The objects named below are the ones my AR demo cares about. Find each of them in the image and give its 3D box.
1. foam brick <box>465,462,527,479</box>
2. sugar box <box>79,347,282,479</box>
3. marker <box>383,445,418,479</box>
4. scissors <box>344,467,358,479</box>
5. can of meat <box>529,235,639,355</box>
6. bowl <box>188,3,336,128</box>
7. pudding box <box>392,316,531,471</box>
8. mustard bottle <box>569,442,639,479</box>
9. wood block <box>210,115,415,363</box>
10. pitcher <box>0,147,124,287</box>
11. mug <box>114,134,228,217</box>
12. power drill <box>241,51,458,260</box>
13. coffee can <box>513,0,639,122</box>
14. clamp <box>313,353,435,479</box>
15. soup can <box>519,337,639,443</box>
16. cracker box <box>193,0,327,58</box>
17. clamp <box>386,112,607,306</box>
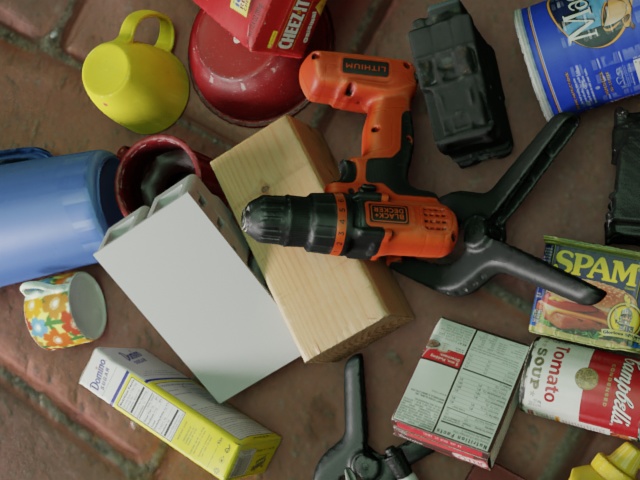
[{"bbox_3d":[0.139,0.232,0.902,0.051,0.053,0.078,26,66,22],"label":"foam brick"},{"bbox_3d":[-0.132,0.161,1.006,0.176,0.093,0.048,26,93,22],"label":"sugar box"},{"bbox_3d":[0.090,0.233,0.933,0.020,0.020,0.121,-29,93,15],"label":"marker"},{"bbox_3d":[0.071,0.301,0.937,0.096,0.016,0.202,-1,94,14],"label":"scissors"},{"bbox_3d":[0.233,0.047,0.902,0.102,0.057,0.084,11,90,21],"label":"can of meat"},{"bbox_3d":[-0.069,-0.194,1.045,0.162,0.055,0.162,-2,83,21],"label":"bowl"},{"bbox_3d":[0.124,0.130,0.918,0.090,0.039,0.113,18,62,20],"label":"pudding box"},{"bbox_3d":[0.199,0.245,0.869,0.058,0.096,0.192,37,97,21],"label":"mustard bottle"},{"bbox_3d":[-0.006,0.001,0.980,0.091,0.090,0.206,-30,74,16],"label":"wood block"},{"bbox_3d":[-0.310,-0.026,1.085,0.243,0.145,0.149,-10,92,16],"label":"pitcher"},{"bbox_3d":[-0.149,-0.056,1.044,0.117,0.081,0.093,32,95,21],"label":"mug"},{"bbox_3d":[0.022,-0.072,0.921,0.184,0.057,0.187,5,63,-14],"label":"power drill"},{"bbox_3d":[0.246,-0.168,0.897,0.140,0.102,0.103,-17,78,18],"label":"coffee can"},{"bbox_3d":[0.055,0.200,0.961,0.120,0.039,0.171,21,95,18],"label":"clamp"},{"bbox_3d":[0.224,0.123,0.890,0.102,0.068,0.068,12,88,22],"label":"soup can"},{"bbox_3d":[-0.067,-0.286,0.953,0.214,0.071,0.164,45,122,35],"label":"cracker box"},{"bbox_3d":[0.147,-0.015,0.918,0.210,0.036,0.164,-11,70,42],"label":"clamp"}]
